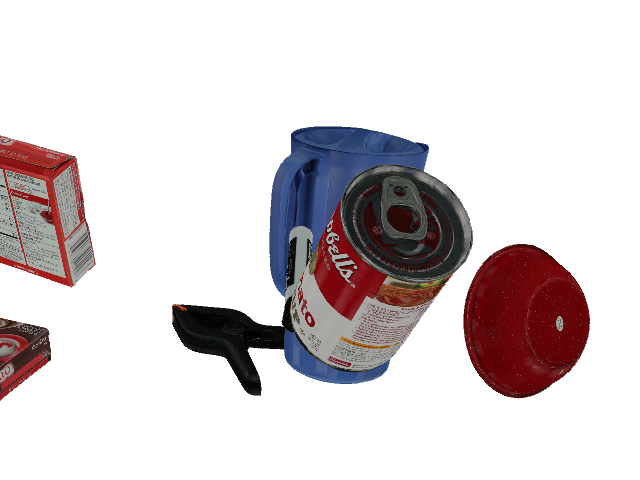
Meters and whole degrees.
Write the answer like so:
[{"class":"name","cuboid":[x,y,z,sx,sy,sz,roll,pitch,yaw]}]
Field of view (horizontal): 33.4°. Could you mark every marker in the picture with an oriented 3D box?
[{"class":"marker","cuboid":[-0.017,0.029,0.807,0.020,0.020,0.121,0,33,2]}]

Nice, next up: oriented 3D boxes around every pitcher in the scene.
[{"class":"pitcher","cuboid":[0.019,0.014,1.046,0.149,0.243,0.145,4,16,-5]}]

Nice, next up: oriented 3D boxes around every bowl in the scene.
[{"class":"bowl","cuboid":[0.225,0.084,1.095,0.161,0.162,0.055,0,-1,-34]}]

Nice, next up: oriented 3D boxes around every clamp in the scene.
[{"class":"clamp","cuboid":[-0.102,0.120,1.262,0.210,0.036,0.164,14,23,27]}]

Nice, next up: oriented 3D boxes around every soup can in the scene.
[{"class":"soup can","cuboid":[0.028,0.017,0.555,0.068,0.068,0.102,0,-32,-19]}]

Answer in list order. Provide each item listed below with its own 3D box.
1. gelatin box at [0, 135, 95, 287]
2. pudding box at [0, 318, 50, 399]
[{"class":"gelatin box","cuboid":[-0.186,-0.021,0.679,0.073,0.089,0.030,16,41,21]},{"class":"pudding box","cuboid":[-0.312,0.102,0.950,0.114,0.039,0.089,8,24,20]}]
